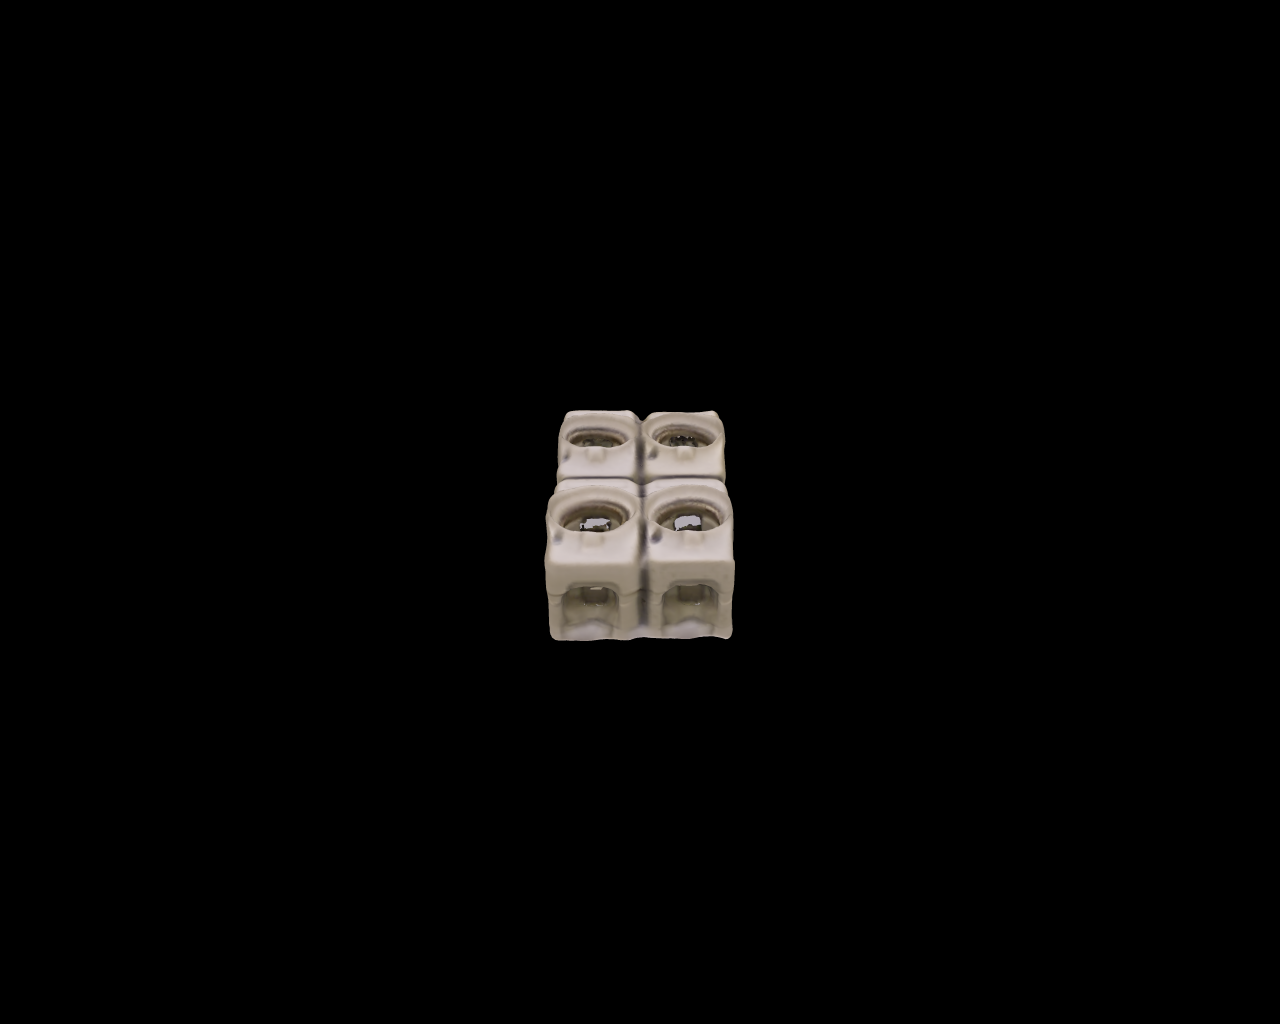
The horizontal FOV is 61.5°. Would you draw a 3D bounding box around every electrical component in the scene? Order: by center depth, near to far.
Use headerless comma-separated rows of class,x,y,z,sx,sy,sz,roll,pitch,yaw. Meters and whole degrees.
electrical component,0.001,-0.003,0.650,0.105,0.060,0.186,0,32,0
